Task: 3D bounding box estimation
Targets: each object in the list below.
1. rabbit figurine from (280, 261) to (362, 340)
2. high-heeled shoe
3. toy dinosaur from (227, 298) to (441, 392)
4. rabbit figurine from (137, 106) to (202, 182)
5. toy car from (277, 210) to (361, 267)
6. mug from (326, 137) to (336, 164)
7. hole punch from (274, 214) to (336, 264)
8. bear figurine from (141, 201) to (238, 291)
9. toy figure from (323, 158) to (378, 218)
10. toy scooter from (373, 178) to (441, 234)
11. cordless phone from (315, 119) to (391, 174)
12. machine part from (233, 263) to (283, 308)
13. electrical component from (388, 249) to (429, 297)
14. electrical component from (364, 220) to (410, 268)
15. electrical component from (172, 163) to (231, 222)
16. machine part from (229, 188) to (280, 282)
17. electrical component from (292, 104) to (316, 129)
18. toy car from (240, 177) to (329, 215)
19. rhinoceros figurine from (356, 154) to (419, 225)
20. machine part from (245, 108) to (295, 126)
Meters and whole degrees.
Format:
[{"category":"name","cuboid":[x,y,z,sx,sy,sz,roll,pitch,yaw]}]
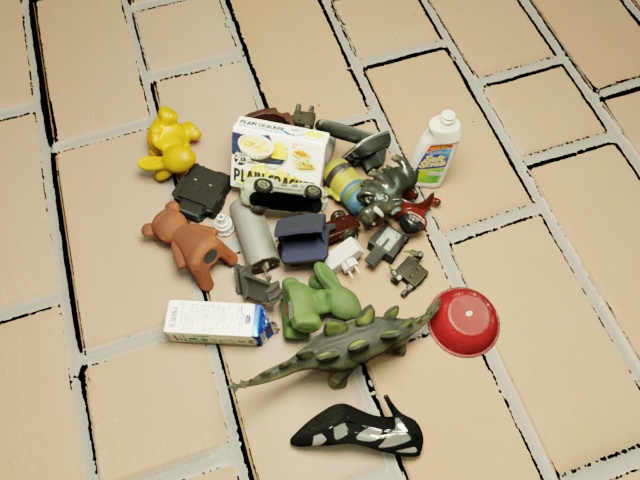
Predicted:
[{"category":"rabbit figurine","cuboid":[0.003,0.137,1.172,0.170,0.121,0.159,0,56,-20]},{"category":"high-heeled shoe","cuboid":[0.077,0.400,1.071,0.249,0.086,0.145,-24,99,9]},{"category":"toy dinosaur","cuboid":[0.047,0.212,1.071,0.471,0.198,0.105,-24,63,-13]},{"category":"rabbit figurine","cuboid":[-0.364,-0.218,1.300,0.162,0.121,0.173,-41,52,3]},{"category":"toy car","cuboid":[-0.003,-0.004,1.252,0.202,0.053,0.089,-22,46,-12]},{"category":"mug","cuboid":[-0.002,-0.242,1.339,0.081,0.109,0.107,15,52,16]},{"category":"hole punch","cuboid":[-0.040,-0.019,1.180,0.142,0.092,0.116,-9,43,8]},{"category":"bear figurine","cuboid":[-0.304,0.008,1.228,0.196,0.131,0.120,29,68,33]},{"category":"toy figure","cuboid":[0.076,-0.122,1.274,0.082,0.089,0.180,-11,46,-32]},{"category":"toy scooter","cuboid":[0.211,-0.098,1.283,0.135,0.075,0.184,-25,59,-28]},{"category":"cordless phone","cuboid":[0.065,-0.233,1.292,0.184,0.146,0.088,17,80,-13]},{"category":"machine part","cuboid":[-0.140,0.099,1.167,0.139,0.084,0.039,18,24,39]},{"category":"electrical component","cuboid":[0.202,0.070,1.221,0.102,0.045,0.078,-37,69,-16]},{"category":"electrical component","cuboid":[0.148,0.020,1.243,0.075,0.047,0.119,31,69,14]},{"category":"electrical component","cuboid":[-0.287,-0.111,1.300,0.115,0.058,0.134,18,66,11]},{"category":"machine part","cuboid":[-0.152,-0.012,1.243,0.079,0.079,0.243,-19,67,-8]},{"category":"electrical component","cuboid":[-0.045,-0.317,1.415,0.063,0.021,0.094,8,66,4]},{"category":"toy car","cuboid":[-0.079,-0.097,1.223,0.202,0.073,0.056,6,40,-14]},{"category":"rhinoceros figurine","cuboid":[0.145,-0.107,1.197,0.112,0.073,0.190,47,61,0]},{"category":"machine part","cuboid":[-0.134,-0.253,1.367,0.179,0.056,0.179,-1,64,1]}]
